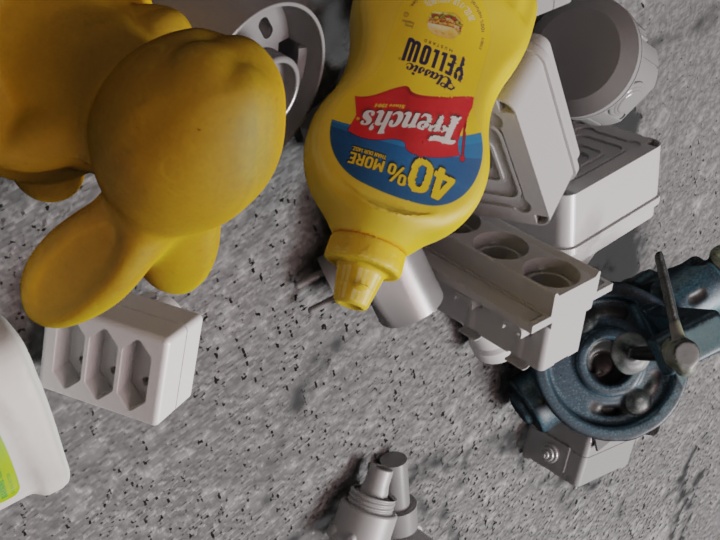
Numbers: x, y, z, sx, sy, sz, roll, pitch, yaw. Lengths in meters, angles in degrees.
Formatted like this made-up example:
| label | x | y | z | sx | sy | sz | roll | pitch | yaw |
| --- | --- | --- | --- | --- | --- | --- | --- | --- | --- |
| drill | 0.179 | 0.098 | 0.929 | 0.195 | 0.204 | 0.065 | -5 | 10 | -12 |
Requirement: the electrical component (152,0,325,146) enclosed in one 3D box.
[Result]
| label | x | y | z | sx | sy | sz | roll | pitch | yaw |
| --- | --- | --- | --- | --- | --- | --- | --- | --- | --- |
| electrical component | -0.066 | -0.099 | 0.527 | 0.099 | 0.064 | 0.099 | -41 | 150 | -30 |

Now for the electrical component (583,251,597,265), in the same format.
| label | x | y | z | sx | sy | sz | roll | pitch | yaw |
| --- | --- | --- | --- | --- | --- | --- | --- | --- | --- |
| electrical component | 0.140 | 0.001 | 0.804 | 0.081 | 0.043 | 0.043 | -53 | 140 | -9 |

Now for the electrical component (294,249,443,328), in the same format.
| label | x | y | z | sx | sy | sz | roll | pitch | yaw |
| --- | --- | --- | --- | --- | --- | --- | --- | --- | --- |
| electrical component | 0.000 | 0.000 | 0.649 | 0.079 | 0.043 | 0.077 | -27 | 114 | 0 |

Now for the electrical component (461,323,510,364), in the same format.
| label | x | y | z | sx | sy | sz | roll | pitch | yaw |
| --- | --- | --- | --- | --- | --- | --- | --- | --- | --- |
| electrical component | 0.094 | 0.040 | 0.783 | 0.040 | 0.040 | 0.046 | -47 | 133 | -16 |

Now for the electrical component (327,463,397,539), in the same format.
| label | x | y | z | sx | sy | sz | roll | pitch | yaw |
| --- | --- | --- | --- | --- | --- | --- | --- | --- | --- |
| electrical component | 0.006 | 0.169 | 0.763 | 0.048 | 0.048 | 0.062 | 14 | 94 | -50 |

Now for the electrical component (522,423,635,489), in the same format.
| label | x | y | z | sx | sy | sz | roll | pitch | yaw |
| --- | --- | --- | --- | --- | --- | --- | --- | --- | --- |
| electrical component | 0.188 | 0.140 | 0.925 | 0.096 | 0.062 | 0.061 | -10 | 119 | -43 |

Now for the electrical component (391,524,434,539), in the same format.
| label | x | y | z | sx | sy | sz | roll | pitch | yaw |
| --- | --- | --- | --- | --- | --- | --- | --- | --- | --- |
| electrical component | 0.010 | 0.240 | 0.798 | 0.113 | 0.057 | 0.078 | -7 | 118 | -45 |

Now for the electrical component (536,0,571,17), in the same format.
| label | x | y | z | sx | sy | sz | roll | pitch | yaw |
| --- | --- | --- | --- | --- | --- | --- | --- | --- | --- |
| electrical component | 0.113 | -0.206 | 0.648 | 0.076 | 0.047 | 0.083 | -28 | 131 | -33 |

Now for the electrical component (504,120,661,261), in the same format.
| label | x | y | z | sx | sy | sz | roll | pitch | yaw |
| --- | --- | --- | --- | --- | --- | --- | --- | --- | --- |
| electrical component | 0.150 | -0.055 | 0.755 | 0.113 | 0.078 | 0.057 | -28 | 128 | -33 |

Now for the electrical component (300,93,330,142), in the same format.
| label | x | y | z | sx | sy | sz | roll | pitch | yaw |
| --- | --- | --- | --- | --- | --- | --- | --- | --- | --- |
| electrical component | -0.003 | -0.089 | 0.605 | 0.061 | 0.035 | 0.035 | -47 | 139 | -20 |

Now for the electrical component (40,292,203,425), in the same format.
| label | x | y | z | sx | sy | sz | roll | pitch | yaw |
| --- | --- | --- | --- | --- | --- | --- | --- | --- | --- |
| electrical component | -0.112 | 0.034 | 0.545 | 0.077 | 0.066 | 0.047 | -44 | 148 | -66 |

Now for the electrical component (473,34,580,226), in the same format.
| label | x | y | z | sx | sy | sz | roll | pitch | yaw |
| --- | --- | --- | --- | --- | --- | --- | --- | --- | --- |
| electrical component | 0.083 | -0.088 | 0.659 | 0.057 | 0.078 | 0.113 | -60 | 144 | -26 |

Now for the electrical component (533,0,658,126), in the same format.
| label | x | y | z | sx | sy | sz | roll | pitch | yaw |
| --- | --- | --- | --- | --- | --- | --- | --- | --- | --- |
| electrical component | 0.153 | -0.136 | 0.709 | 0.051 | 0.080 | 0.080 | 9 | 106 | -55 |

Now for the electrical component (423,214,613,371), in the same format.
| label | x | y | z | sx | sy | sz | roll | pitch | yaw |
| --- | --- | --- | --- | --- | --- | --- | --- | --- | --- |
| electrical component | 0.087 | 0.009 | 0.691 | 0.079 | 0.121 | 0.063 | -23 | 130 | -37 |
